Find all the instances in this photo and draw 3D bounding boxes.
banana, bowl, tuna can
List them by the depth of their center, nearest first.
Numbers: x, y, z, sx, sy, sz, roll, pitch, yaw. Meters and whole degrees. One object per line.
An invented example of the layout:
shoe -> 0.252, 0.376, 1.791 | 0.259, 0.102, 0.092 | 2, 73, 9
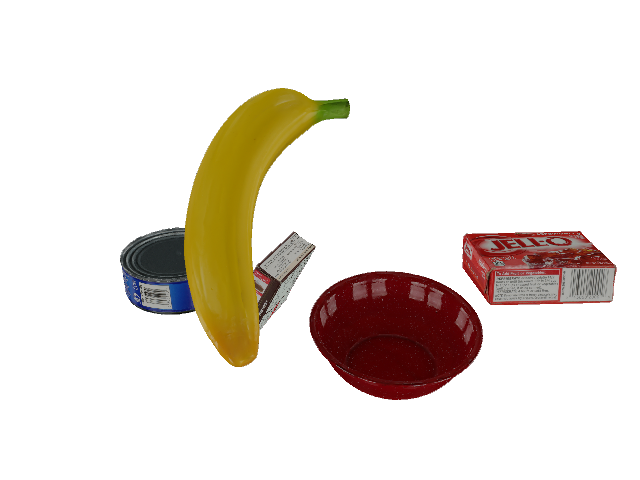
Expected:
banana -> -0.040, -0.023, 0.604 | 0.069, 0.197, 0.037 | 15, -33, 8
tuna can -> -0.115, 0.024, 0.851 | 0.086, 0.034, 0.086 | -3, 28, 1
bowl -> 0.069, 0.099, 1.007 | 0.162, 0.055, 0.162 | 2, 37, -2

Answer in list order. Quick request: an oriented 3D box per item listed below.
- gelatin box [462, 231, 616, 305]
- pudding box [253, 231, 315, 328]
gelatin box -> 0.149, 0.017, 0.740 | 0.089, 0.030, 0.073 | -1, 19, -6
pudding box -> -0.057, 0.050, 1.250 | 0.039, 0.090, 0.113 | 32, 30, 5
